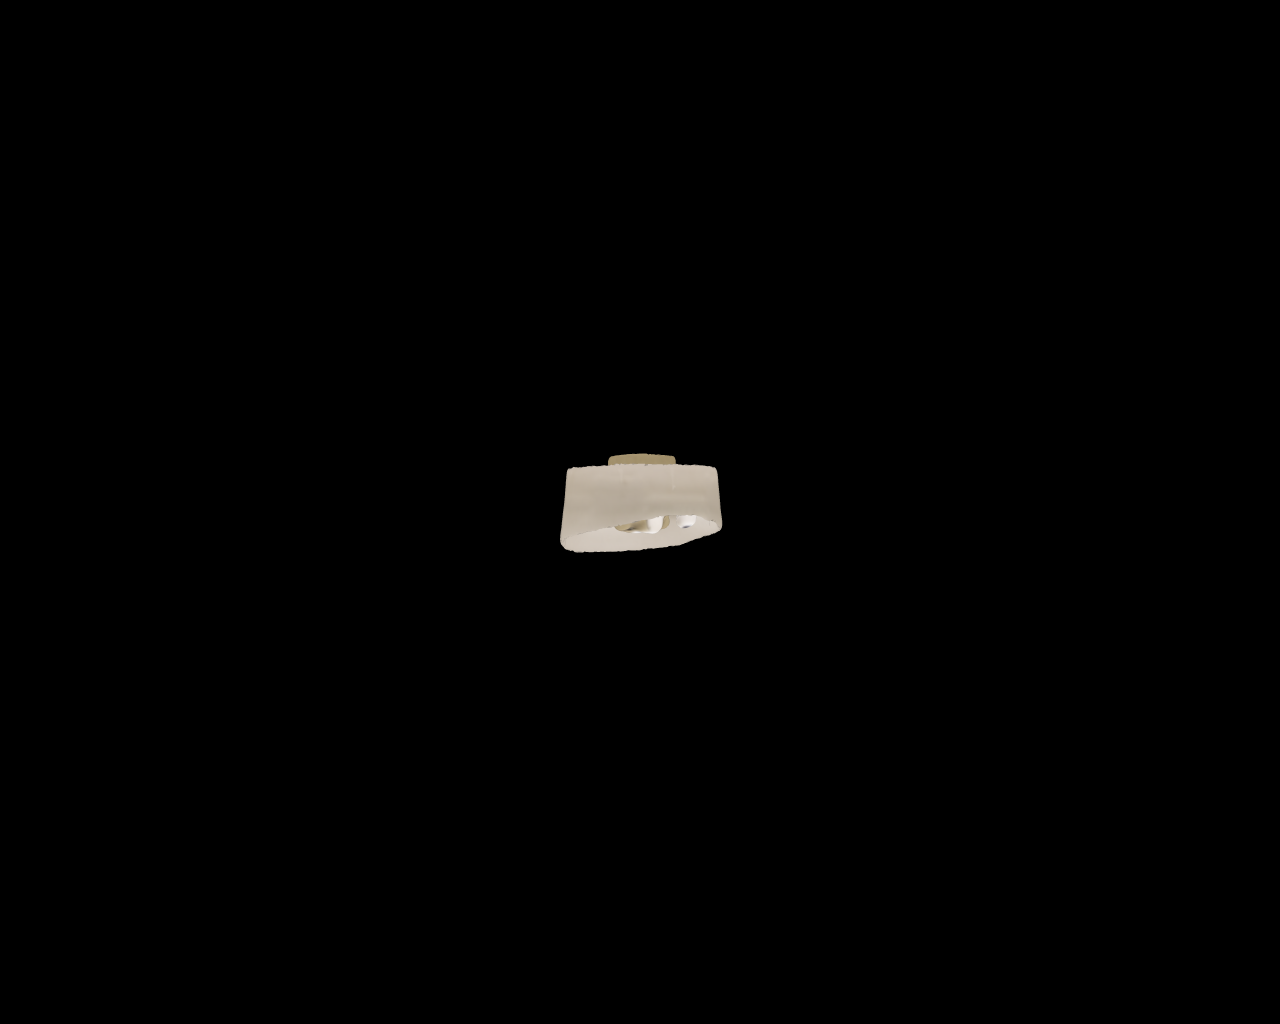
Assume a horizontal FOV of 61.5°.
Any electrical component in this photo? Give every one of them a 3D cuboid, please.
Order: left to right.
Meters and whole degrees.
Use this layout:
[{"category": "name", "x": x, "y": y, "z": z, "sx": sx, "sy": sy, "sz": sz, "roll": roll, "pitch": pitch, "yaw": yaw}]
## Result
[{"category": "electrical component", "x": 0.001, "y": -0.003, "z": 0.650, "sx": 0.099, "sy": 0.064, "sz": 0.099, "roll": 0, "pitch": 0, "yaw": 0}]
